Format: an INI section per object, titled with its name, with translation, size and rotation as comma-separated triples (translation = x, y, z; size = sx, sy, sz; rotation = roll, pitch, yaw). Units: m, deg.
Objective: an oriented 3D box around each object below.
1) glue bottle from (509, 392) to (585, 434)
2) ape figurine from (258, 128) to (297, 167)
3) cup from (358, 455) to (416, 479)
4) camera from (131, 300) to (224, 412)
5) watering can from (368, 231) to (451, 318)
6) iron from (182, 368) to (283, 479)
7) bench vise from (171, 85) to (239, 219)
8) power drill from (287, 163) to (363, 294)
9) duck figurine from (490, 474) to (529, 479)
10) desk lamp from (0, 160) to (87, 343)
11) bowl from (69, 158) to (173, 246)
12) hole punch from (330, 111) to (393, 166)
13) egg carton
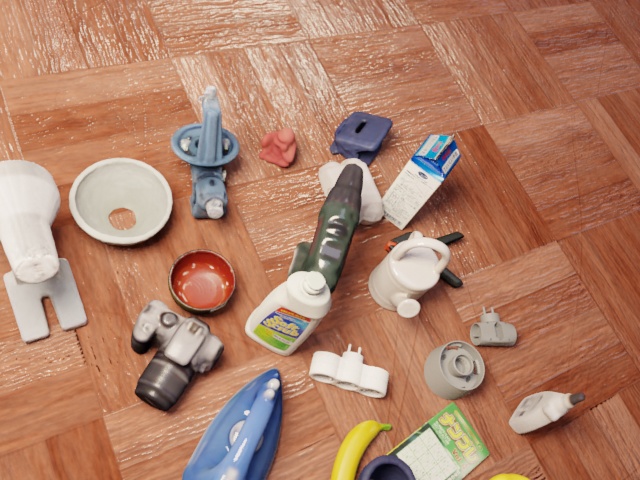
[glue bottle]
translation = 0.402, 0.293, 1.001
size = 0.037, 0.173, 0.078
rotation = 45, 59, 9
[ape figurine]
translation = -0.076, -0.191, 1.144
size = 0.076, 0.092, 0.077
rotation = -22, 72, -26
[cup]
translation = 0.082, 0.395, 0.889
size = 0.118, 0.095, 0.091
rotation = -21, 71, -26
[camera]
translation = -0.239, 0.182, 0.891
size = 0.143, 0.100, 0.137
rotation = 30, 58, -1
[watering can]
translation = 0.167, 0.058, 1.034
size = 0.101, 0.194, 0.173
rotation = -1, 64, -18
[iron]
translation = -0.108, 0.288, 0.855
size = 0.118, 0.141, 0.258
rotation = 27, 59, -3
[bench vise]
translation = -0.184, -0.150, 1.012
size = 0.122, 0.219, 0.207
rotation = -23, 72, -26
[power drill]
translation = 0.009, 0.004, 1.002
size = 0.076, 0.208, 0.230
rotation = 19, 59, -8
[duck figurine]
translation = 0.327, 0.430, 0.956
size = 0.105, 0.086, 0.077
rotation = -17, 70, -25
[desk lamp]
translation = -0.426, 0.017, 0.850
size = 0.118, 0.213, 0.203
rotation = -19, 71, -25
[bowl]
translation = -0.343, -0.055, 0.996
size = 0.168, 0.074, 0.167
rotation = 8, 61, -14
[hole punch]
translation = 0.087, -0.223, 1.214
size = 0.101, 0.091, 0.109
rotation = 33, 58, 0
[egg carton]
translation = 0.060, -0.094, 1.151
size = 0.107, 0.069, 0.150
rotation = -13, 68, -24
